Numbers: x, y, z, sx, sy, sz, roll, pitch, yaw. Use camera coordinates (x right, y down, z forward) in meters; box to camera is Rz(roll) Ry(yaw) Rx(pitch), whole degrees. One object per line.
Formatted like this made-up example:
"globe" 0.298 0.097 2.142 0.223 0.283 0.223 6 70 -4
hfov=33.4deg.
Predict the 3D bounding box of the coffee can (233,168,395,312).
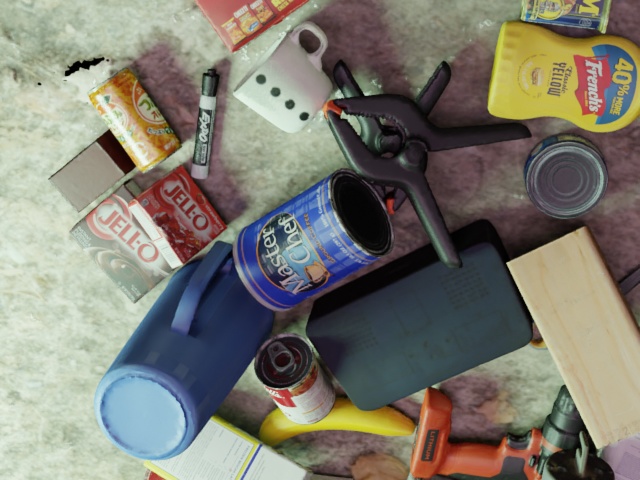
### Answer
"coffee can" -0.007 0.001 1.124 0.141 0.102 0.103 -30 103 31

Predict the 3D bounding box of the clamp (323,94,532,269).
"clamp" 0.102 -0.093 1.080 0.210 0.036 0.164 36 86 -7

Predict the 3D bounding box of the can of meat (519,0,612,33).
"can of meat" 0.243 -0.258 1.036 0.084 0.057 0.102 9 109 8

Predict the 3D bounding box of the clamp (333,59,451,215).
"clamp" 0.084 -0.112 1.121 0.120 0.039 0.171 -4 114 14

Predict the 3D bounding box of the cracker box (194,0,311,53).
"cracker box" -0.078 -0.321 1.056 0.164 0.072 0.213 -32 101 16

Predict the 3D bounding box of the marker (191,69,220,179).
"marker" -0.125 -0.126 1.158 0.020 0.020 0.121 11 111 5

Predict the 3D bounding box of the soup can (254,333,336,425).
"soup can" -0.026 0.157 1.192 0.068 0.068 0.102 -10 145 12

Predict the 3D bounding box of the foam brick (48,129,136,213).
"foam brick" -0.249 -0.077 1.176 0.078 0.053 0.051 -36 101 18

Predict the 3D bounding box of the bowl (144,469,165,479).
"bowl" -0.145 0.327 1.301 0.162 0.055 0.162 3 109 8

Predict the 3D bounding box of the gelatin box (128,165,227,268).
"gelatin box" -0.156 -0.026 1.168 0.030 0.073 0.089 -17 110 54

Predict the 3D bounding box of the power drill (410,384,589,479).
"power drill" 0.205 0.225 1.209 0.187 0.057 0.184 13 111 4

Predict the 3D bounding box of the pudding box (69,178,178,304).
"pudding box" -0.212 0.001 1.205 0.090 0.039 0.113 -39 100 17

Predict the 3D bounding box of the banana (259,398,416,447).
"banana" 0.010 0.213 1.250 0.198 0.037 0.069 -11 132 14

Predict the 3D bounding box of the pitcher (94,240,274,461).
"pitcher" -0.141 0.115 1.123 0.145 0.242 0.149 -25 104 22

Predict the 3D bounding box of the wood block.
"wood block" 0.282 0.097 1.101 0.090 0.090 0.206 -27 83 15

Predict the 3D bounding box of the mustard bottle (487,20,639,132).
"mustard bottle" 0.269 -0.158 1.065 0.191 0.058 0.096 10 106 5

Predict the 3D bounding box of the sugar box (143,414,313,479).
"sugar box" -0.106 0.265 1.238 0.176 0.048 0.093 28 83 14

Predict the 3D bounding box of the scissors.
"scissors" 0.322 0.080 1.164 0.202 0.016 0.096 -27 105 17

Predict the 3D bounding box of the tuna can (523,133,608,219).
"tuna can" 0.256 -0.066 1.113 0.086 0.033 0.086 3 109 8

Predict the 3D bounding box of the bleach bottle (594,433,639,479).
"bleach bottle" 0.339 0.280 1.207 0.102 0.068 0.251 23 113 2
